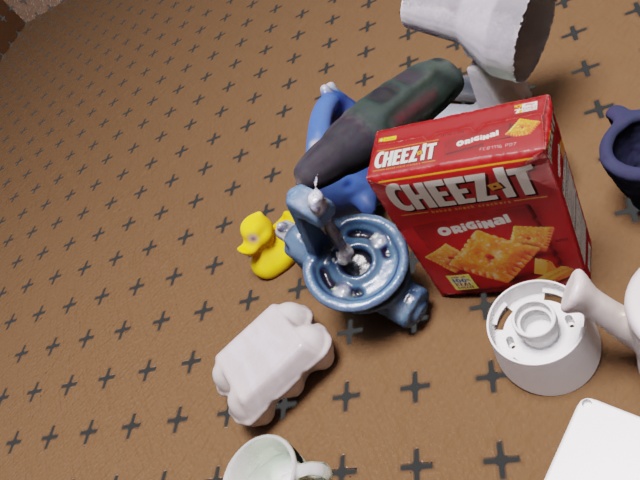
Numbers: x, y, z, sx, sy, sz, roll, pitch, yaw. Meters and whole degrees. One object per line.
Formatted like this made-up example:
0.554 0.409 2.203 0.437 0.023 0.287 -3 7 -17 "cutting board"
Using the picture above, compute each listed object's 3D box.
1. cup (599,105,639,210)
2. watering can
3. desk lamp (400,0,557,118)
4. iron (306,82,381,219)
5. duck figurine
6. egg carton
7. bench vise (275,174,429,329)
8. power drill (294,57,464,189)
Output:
0.332 -0.079 0.584 0.091 0.095 0.117 -30 43 11 "cup"
0.278 0.056 0.434 0.172 0.195 0.101 -17 47 23 "watering can"
0.199 -0.232 0.719 0.202 0.214 0.118 17 66 43 "desk lamp"
0.025 -0.146 0.824 0.118 0.142 0.258 -16 48 25 "iron"
-0.075 -0.007 0.819 0.077 0.086 0.105 25 72 45 "duck figurine"
-0.057 0.147 0.689 0.150 0.070 0.107 -43 42 -4 "egg carton"
0.001 0.012 0.649 0.206 0.220 0.121 3 57 37 "bench vise"
0.095 -0.090 0.677 0.230 0.209 0.075 -49 43 -9 "power drill"
